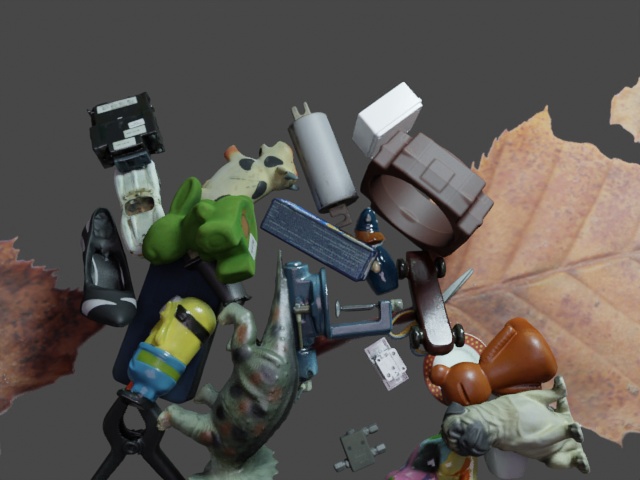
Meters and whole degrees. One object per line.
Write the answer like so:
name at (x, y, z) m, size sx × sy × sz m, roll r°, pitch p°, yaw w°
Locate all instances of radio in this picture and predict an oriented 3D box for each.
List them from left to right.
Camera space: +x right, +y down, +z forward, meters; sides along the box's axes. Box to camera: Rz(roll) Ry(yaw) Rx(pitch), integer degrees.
radio at (-0.243, 0.142, 0.896) m, size 0.131 × 0.073 × 0.229 m, roll 16°, pitch 76°, yaw 0°

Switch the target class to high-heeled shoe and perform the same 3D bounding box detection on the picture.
high-heeled shoe at (-0.330, 0.037, 0.846) m, size 0.086 × 0.249 × 0.145 m, roll 7°, pitch 99°, yaw -36°

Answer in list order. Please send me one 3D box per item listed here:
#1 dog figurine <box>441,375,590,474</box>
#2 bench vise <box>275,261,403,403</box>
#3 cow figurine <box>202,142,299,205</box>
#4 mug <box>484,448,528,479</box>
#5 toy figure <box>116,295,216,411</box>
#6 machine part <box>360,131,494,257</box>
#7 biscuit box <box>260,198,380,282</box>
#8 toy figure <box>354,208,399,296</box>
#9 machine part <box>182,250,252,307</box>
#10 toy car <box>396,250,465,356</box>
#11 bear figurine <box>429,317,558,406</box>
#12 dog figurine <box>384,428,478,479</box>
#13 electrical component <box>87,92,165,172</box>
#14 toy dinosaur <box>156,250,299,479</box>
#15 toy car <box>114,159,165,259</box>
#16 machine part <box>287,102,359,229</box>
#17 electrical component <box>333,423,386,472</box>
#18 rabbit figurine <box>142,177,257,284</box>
dog figurine at (0.293, 0.299, 0.823) m, size 0.191 × 0.121 × 0.172 m, roll -17°, pitch 120°, yaw 17°
bench vise at (0.020, 0.142, 0.895) m, size 0.241 × 0.129 × 0.223 m, roll -5°, pitch 82°, yaw -1°
cow figurine at (-0.122, -0.101, 0.948) m, size 0.127 × 0.085 × 0.195 m, roll 42°, pitch 76°, yaw 11°
mug at (0.320, 0.338, 0.903) m, size 0.109 × 0.081 × 0.107 m, roll 3°, pitch 87°, yaw -19°
toy figure at (-0.227, 0.168, 0.809) m, size 0.089 × 0.082 × 0.180 m, roll 34°, pitch 62°, yaw -19°
machine part at (0.174, -0.075, 0.903) m, size 0.201 × 0.201 × 0.087 m, roll 39°, pitch 72°, yaw 7°
biscuit box at (-0.002, -0.003, 0.918) m, size 0.203 × 0.059 × 0.062 m, roll 29°, pitch 97°, yaw 17°
toy figure at (0.095, 0.019, 0.950) m, size 0.058 × 0.064 × 0.154 m, roll -16°, pitch 79°, yaw -9°
machine part at (-0.166, 0.051, 0.866) m, size 0.084 × 0.039 × 0.139 m, roll -33°, pitch 76°, yaw -25°
toy car at (0.186, 0.106, 0.927) m, size 0.089 × 0.053 × 0.202 m, roll -5°, pitch 52°, yaw -4°
bear figurine at (0.285, 0.221, 0.892) m, size 0.196 × 0.132 × 0.120 m, roll -29°, pitch 81°, yaw 8°
dog figurine at (0.129, 0.391, 0.854) m, size 0.219 × 0.108 × 0.191 m, roll 8°, pitch 81°, yaw -4°
electrical component at (-0.340, -0.184, 0.942) m, size 0.115 × 0.058 × 0.134 m, roll -17°, pitch 60°, yaw -5°
toy dinosaur at (-0.101, 0.230, 0.797) m, size 0.192 × 0.131 × 0.404 m, roll 31°, pitch 99°, yaw 21°
toy car at (-0.306, -0.060, 0.919) m, size 0.073 × 0.056 × 0.202 m, roll -16°, pitch 61°, yaw -7°
machine part at (0.005, -0.138, 0.968) m, size 0.079 × 0.079 × 0.243 m, roll -20°, pitch 80°, yaw -8°
electrical component at (0.062, 0.350, 0.903) m, size 0.094 × 0.021 × 0.063 m, roll -22°, pitch 81°, yaw -8°
rabbit figurine at (-0.191, -0.019, 0.818) m, size 0.170 × 0.121 × 0.159 m, roll -8°, pitch 56°, yaw 10°
